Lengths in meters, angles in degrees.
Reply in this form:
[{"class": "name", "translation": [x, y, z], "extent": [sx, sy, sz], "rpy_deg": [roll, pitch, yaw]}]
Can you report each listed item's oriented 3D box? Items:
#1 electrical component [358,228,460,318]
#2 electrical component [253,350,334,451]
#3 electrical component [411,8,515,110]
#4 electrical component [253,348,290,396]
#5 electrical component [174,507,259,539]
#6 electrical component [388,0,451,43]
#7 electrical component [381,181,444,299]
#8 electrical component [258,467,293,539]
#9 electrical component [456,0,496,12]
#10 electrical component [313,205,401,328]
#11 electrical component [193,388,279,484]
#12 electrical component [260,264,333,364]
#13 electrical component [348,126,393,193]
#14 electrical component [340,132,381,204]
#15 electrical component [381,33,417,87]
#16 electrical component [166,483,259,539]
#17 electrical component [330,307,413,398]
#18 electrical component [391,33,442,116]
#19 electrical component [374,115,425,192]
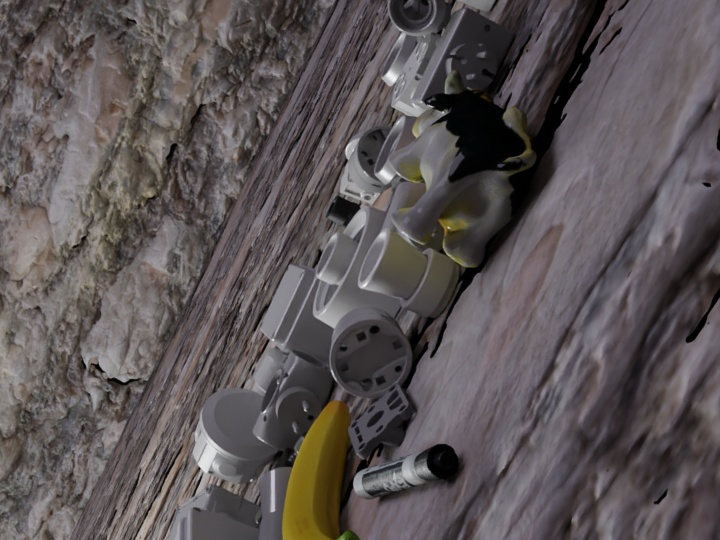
[{"class": "electrical component", "translation": [0.033, 0.003, 0.722], "extent": [0.045, 0.055, 0.045], "rpy_deg": [-60, 13, 23]}, {"class": "electrical component", "translation": [-0.053, 0.113, 0.893], "extent": [0.077, 0.044, 0.079], "rpy_deg": [-64, 12, 3]}, {"class": "electrical component", "translation": [0.086, -0.160, 0.851], "extent": [0.083, 0.047, 0.076], "rpy_deg": [-64, 12, 3]}, {"class": "electrical component", "translation": [-0.085, 0.113, 1.047], "extent": [0.078, 0.040, 0.040], "rpy_deg": [-61, 12, 16]}, {"class": "electrical component", "translation": [-0.103, 0.228, 0.792], "extent": [0.113, 0.078, 0.057], "rpy_deg": [-135, 68, -78]}, {"class": "electrical component", "translation": [0.050, -0.218, 0.880], "extent": [0.055, 0.048, 0.066], "rpy_deg": [-49, -39, -62]}, {"class": "electrical component", "translation": [0.042, -0.026, 0.776], "extent": [0.079, 0.043, 0.077], "rpy_deg": [-35, 32, 66]}, {"class": "electrical component", "translation": [-0.054, 0.180, 0.772], "extent": [0.044, 0.044, 0.065], "rpy_deg": [-56, 19, 36]}, {"class": "electrical component", "translation": [0.112, -0.281, 0.967], "extent": [0.096, 0.061, 0.061], "rpy_deg": [118, 171, -55]}, {"class": "electrical component", "translation": [0.000, 0.000, 0.859], "extent": [0.108, 0.060, 0.108], "rpy_deg": [-60, 13, 23]}, {"class": "electrical component", "translation": [-0.113, 0.153, 0.993], "extent": [0.080, 0.080, 0.051], "rpy_deg": [-79, 13, -50]}, {"class": "electrical component", "translation": [-0.047, 0.040, 0.993], "extent": [0.078, 0.057, 0.113], "rpy_deg": [-65, 12, -2]}, {"class": "electrical component", "translation": [0.018, -0.102, 1.011], "extent": [0.047, 0.055, 0.055], "rpy_deg": [141, 153, -72]}, {"class": "electrical component", "translation": [0.008, -0.105, 1.086], "extent": [0.066, 0.048, 0.055], "rpy_deg": [130, 154, -49]}, {"class": "electrical component", "translation": [0.057, -0.192, 1.018], "extent": [0.078, 0.057, 0.058], "rpy_deg": [-62, 12, 13]}, {"class": "electrical component", "translation": [-0.127, 0.234, 0.945], "extent": [0.096, 0.061, 0.061], "rpy_deg": [-39, 27, 48]}, {"class": "electrical component", "translation": [0.006, 0.054, 0.738], "extent": [0.055, 0.055, 0.047], "rpy_deg": [-63, 8, 9]}, {"class": "electrical component", "translation": [0.066, -0.164, 0.937], "extent": [0.080, 0.051, 0.080], "rpy_deg": [-60, 13, 23]}, {"class": "electrical component", "translation": [0.048, -0.084, 0.834], "extent": [0.078, 0.057, 0.058], "rpy_deg": [-43, 24, 61]}]
